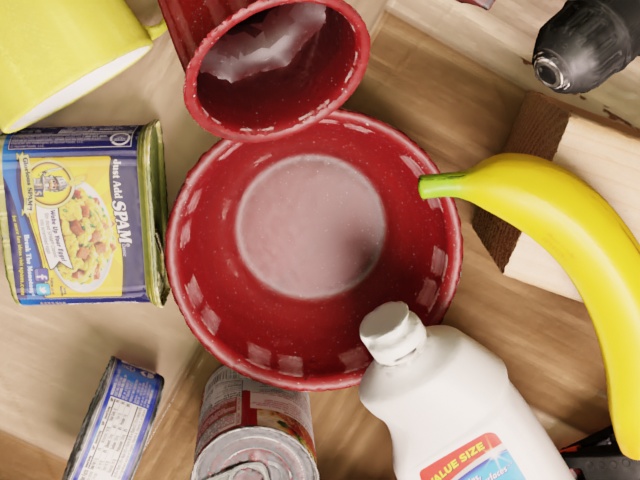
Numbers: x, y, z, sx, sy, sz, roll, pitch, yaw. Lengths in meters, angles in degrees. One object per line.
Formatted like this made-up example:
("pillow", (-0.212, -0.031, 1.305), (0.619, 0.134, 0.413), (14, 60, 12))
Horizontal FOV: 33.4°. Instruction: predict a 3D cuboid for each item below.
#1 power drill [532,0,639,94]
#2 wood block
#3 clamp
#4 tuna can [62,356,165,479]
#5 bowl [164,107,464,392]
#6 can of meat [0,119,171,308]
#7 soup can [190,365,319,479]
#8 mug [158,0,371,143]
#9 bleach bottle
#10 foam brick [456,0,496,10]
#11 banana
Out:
("power drill", (0.218, -0.083, 0.526), (0.184, 0.057, 0.188), (-40, 84, -18))
("wood block", (0.201, -0.002, 0.589), (0.206, 0.091, 0.090), (19, 104, -8))
("clamp", (0.225, 0.112, 0.631), (0.172, 0.120, 0.039), (-18, 86, 28))
("tuna can", (-0.119, 0.112, 0.611), (0.033, 0.086, 0.086), (22, 104, -10))
("bowl", (-0.004, 0.001, 0.598), (0.162, 0.055, 0.162), (-1, 107, -2))
("can of meat", (-0.129, -0.013, 0.588), (0.084, 0.057, 0.102), (-2, 107, 0))
("soup can", (-0.037, 0.114, 0.606), (0.068, 0.102, 0.068), (-1, 107, -3))
("mug", (-0.026, -0.116, 0.517), (0.093, 0.081, 0.117), (10, 134, -41))
("bleach bottle", (0.086, 0.137, 0.604), (0.103, 0.068, 0.250), (-22, 119, 21))
("foam brick", (0.072, -0.154, 0.545), (0.051, 0.078, 0.053), (29, 102, -10))
("banana", (0.132, 0.025, 0.529), (0.070, 0.037, 0.197), (-31, 106, 28))
